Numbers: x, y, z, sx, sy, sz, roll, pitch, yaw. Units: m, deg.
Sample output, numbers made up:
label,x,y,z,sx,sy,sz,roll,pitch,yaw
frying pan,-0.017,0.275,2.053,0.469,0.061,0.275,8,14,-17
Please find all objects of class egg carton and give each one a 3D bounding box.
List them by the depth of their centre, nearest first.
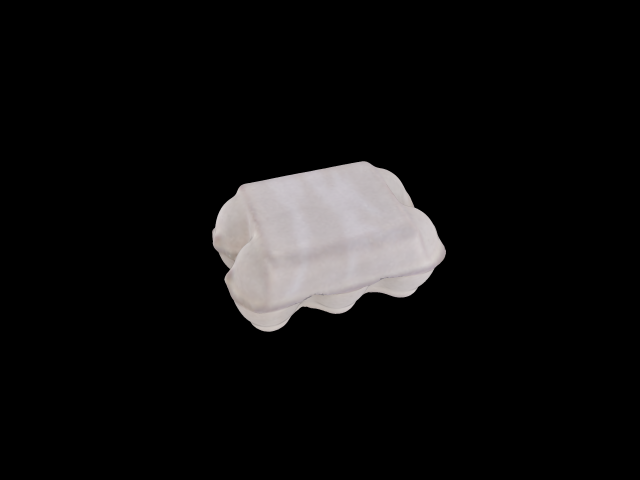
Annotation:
label,x,y,z,sx,sy,sz,roll,pitch,yaw
egg carton,0.004,0.001,0.400,0.150,0.069,0.107,-14,43,-15
